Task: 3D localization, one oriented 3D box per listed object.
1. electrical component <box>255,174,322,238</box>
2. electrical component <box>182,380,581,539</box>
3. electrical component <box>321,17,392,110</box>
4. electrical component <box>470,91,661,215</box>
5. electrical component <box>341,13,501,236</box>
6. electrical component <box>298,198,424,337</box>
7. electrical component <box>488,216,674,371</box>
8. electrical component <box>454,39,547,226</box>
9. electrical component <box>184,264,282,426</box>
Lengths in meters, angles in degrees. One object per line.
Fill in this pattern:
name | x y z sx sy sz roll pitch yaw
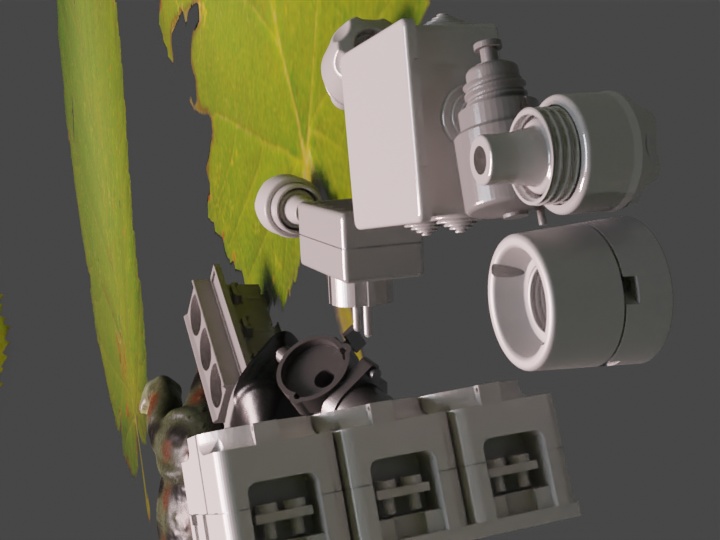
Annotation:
electrical component | -0.046 -0.043 0.743 0.062 0.043 0.043 -156 62 -67
electrical component | 0.005 0.091 0.472 0.089 0.150 0.061 144 117 -68
electrical component | -0.001 -0.109 0.594 0.062 0.043 0.043 133 128 -67
electrical component | 0.070 -0.041 0.380 0.043 0.062 0.043 174 90 -71
electrical component | 0.030 -0.066 0.507 0.100 0.048 0.099 179 85 -71
electrical component | 0.000 0.000 0.616 0.083 0.047 0.075 -159 65 -69
electrical component | 0.079 0.010 0.393 0.055 0.047 0.055 174 90 -71
electrical component | 0.059 -0.056 0.443 0.040 0.040 0.078 150 114 -69
electrical component | -0.101 0.065 0.892 0.121 0.063 0.078 -115 34 -43
